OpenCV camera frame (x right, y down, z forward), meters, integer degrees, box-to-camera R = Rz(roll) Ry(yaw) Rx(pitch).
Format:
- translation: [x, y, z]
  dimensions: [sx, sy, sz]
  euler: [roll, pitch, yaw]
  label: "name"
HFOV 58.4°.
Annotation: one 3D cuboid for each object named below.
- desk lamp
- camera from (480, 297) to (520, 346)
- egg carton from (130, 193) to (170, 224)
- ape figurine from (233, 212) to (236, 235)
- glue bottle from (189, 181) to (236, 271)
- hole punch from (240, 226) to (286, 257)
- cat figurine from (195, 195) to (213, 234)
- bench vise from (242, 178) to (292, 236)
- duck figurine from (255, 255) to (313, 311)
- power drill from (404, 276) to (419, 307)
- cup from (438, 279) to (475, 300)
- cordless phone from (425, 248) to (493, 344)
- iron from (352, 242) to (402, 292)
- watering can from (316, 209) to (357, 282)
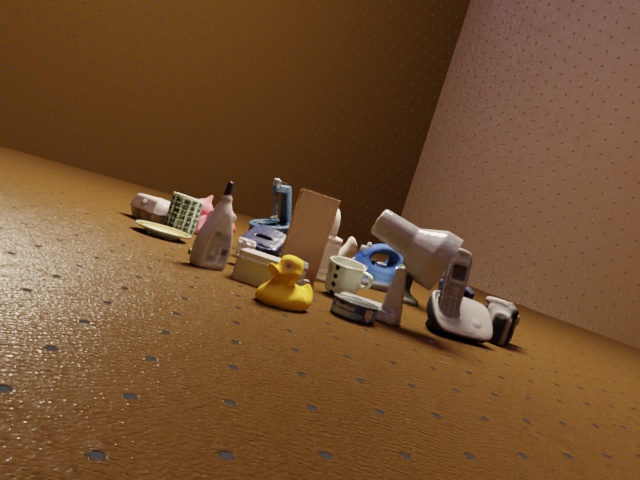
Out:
- translation: [0.158, 0.059, 1.141]
  dimensions: [0.203, 0.213, 0.118]
  euler: [18, 3, 8]
  label: "desk lamp"
- translation: [0.400, 0.183, 1.376]
  dimensions: [0.136, 0.101, 0.144]
  euler: [19, 3, 27]
  label: "camera"
- translation: [-0.442, -0.078, 1.554]
  dimensions: [0.149, 0.069, 0.108]
  euler: [20, 4, 36]
  label: "egg carton"
- translation: [-0.286, -0.049, 1.724]
  dimensions: [0.077, 0.092, 0.076]
  euler: [18, 3, 17]
  label: "ape figurine"
- translation: [-0.194, -0.030, 1.102]
  dimensions: [0.037, 0.173, 0.078]
  euler: [20, 4, 37]
  label: "glue bottle"
- translation: [-0.141, 0.013, 1.427]
  dimensions: [0.108, 0.091, 0.101]
  euler: [18, 3, 14]
  label: "hole punch"
- translation: [-0.336, -0.075, 1.663]
  dimensions: [0.067, 0.118, 0.127]
  euler: [16, 3, -32]
  label: "cat figurine"
- translation: [-0.109, -0.053, 1.603]
  dimensions: [0.121, 0.220, 0.208]
  euler: [20, 4, 37]
  label: "bench vise"
- translation: [-0.051, 0.069, 0.959]
  dimensions: [0.105, 0.086, 0.077]
  euler: [15, 4, -39]
  label: "duck figurine"
- translation: [0.259, 0.070, 1.582]
  dimensions: [0.076, 0.208, 0.229]
  euler: [17, 3, -13]
  label: "power drill"
- translation: [0.365, 0.165, 1.554]
  dimensions: [0.092, 0.095, 0.117]
  euler: [16, 3, -32]
  label: "cup"
- translation: [0.311, 0.118, 1.218]
  dimensions: [0.148, 0.185, 0.094]
  euler: [17, 3, -20]
  label: "cordless phone"
- translation: [0.168, 0.071, 1.697]
  dimensions: [0.259, 0.141, 0.118]
  euler: [15, 4, -42]
  label: "iron"
- translation: [0.013, 0.005, 1.483]
  dimensions: [0.100, 0.194, 0.174]
  euler: [20, 4, 41]
  label: "watering can"
